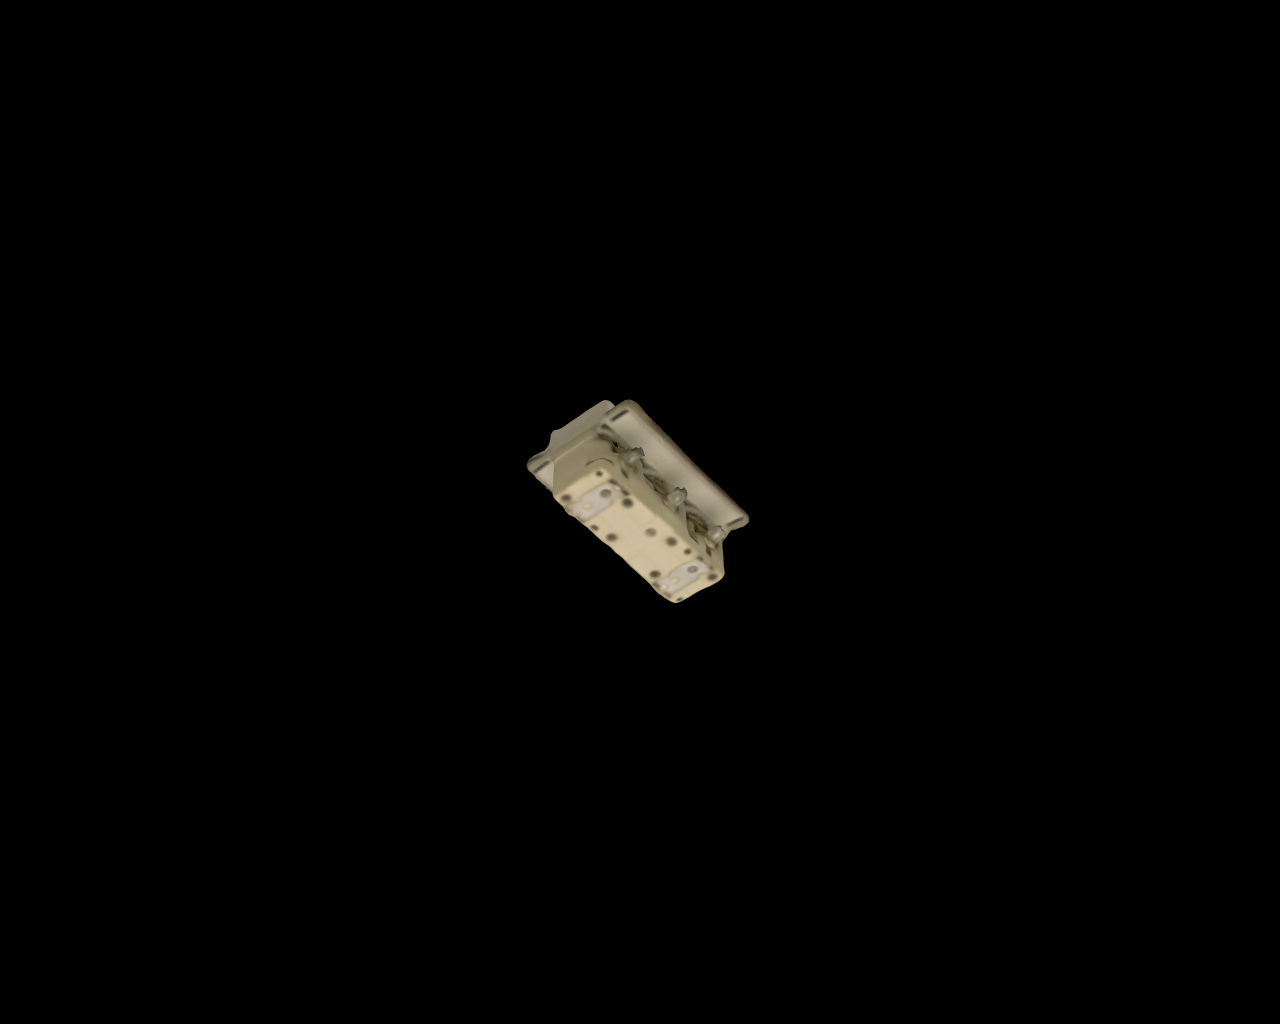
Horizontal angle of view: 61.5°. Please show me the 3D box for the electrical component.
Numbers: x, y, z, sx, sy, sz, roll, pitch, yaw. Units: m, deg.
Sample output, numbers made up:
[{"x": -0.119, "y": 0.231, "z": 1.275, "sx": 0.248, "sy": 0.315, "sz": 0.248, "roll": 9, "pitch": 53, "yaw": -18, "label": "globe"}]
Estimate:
[{"x": 0.001, "y": -0.003, "z": 0.650, "sx": 0.078, "sy": 0.063, "sz": 0.121, "roll": -30, "pitch": -54, "yaw": 24, "label": "electrical component"}]
